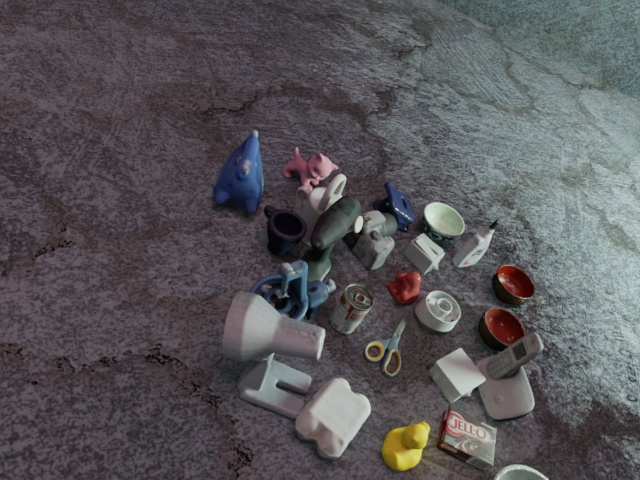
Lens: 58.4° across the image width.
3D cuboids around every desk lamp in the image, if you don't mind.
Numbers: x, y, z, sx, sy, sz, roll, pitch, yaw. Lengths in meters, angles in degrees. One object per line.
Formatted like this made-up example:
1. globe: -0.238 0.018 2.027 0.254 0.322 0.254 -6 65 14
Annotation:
1. desk lamp: -0.087 0.204 1.042 0.203 0.213 0.118 23 44 -5

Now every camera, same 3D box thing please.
1. camera: 0.143 -0.019 1.439 0.137 0.100 0.143 -19 61 -37

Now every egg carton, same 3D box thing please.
1. egg carton: 0.025 0.333 1.082 0.107 0.069 0.151 38 45 10

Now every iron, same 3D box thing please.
1. iron: -0.181 -0.192 1.409 0.119 0.141 0.258 16 45 -12

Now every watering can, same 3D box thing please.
1. watering can: 0.022 -0.076 1.364 0.173 0.194 0.101 21 44 -7

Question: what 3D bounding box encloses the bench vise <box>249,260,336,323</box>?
1. bench vise: -0.056 0.095 1.152 0.121 0.219 0.208 42 46 14

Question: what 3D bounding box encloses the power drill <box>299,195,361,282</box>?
1. power drill: 0.012 0.005 1.276 0.075 0.208 0.230 32 44 4

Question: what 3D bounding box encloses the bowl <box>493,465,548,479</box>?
1. bowl: 0.380 0.520 1.081 0.168 0.074 0.167 14 46 -14

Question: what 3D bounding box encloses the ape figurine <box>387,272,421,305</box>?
1. ape figurine: 0.209 0.108 1.361 0.076 0.092 0.078 26 44 -1

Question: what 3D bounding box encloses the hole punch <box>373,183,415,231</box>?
1. hole punch: 0.208 -0.092 1.544 0.101 0.091 0.108 7 48 -20

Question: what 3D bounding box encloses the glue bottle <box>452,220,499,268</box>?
1. glue bottle: 0.416 0.006 1.497 0.078 0.173 0.037 -11 56 -33

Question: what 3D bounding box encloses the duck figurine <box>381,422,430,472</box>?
1. duck figurine: 0.170 0.386 1.092 0.105 0.086 0.077 -28 66 -41

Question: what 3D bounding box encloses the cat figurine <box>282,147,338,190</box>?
1. cat figurine: -0.023 -0.195 1.507 0.127 0.117 0.067 34 44 6

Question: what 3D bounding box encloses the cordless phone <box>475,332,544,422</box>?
1. cordless phone: 0.422 0.293 1.229 0.094 0.185 0.147 6 48 -21

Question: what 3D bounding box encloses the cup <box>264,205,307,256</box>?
1. cup: -0.096 -0.017 1.325 0.117 0.095 0.092 42 46 15
